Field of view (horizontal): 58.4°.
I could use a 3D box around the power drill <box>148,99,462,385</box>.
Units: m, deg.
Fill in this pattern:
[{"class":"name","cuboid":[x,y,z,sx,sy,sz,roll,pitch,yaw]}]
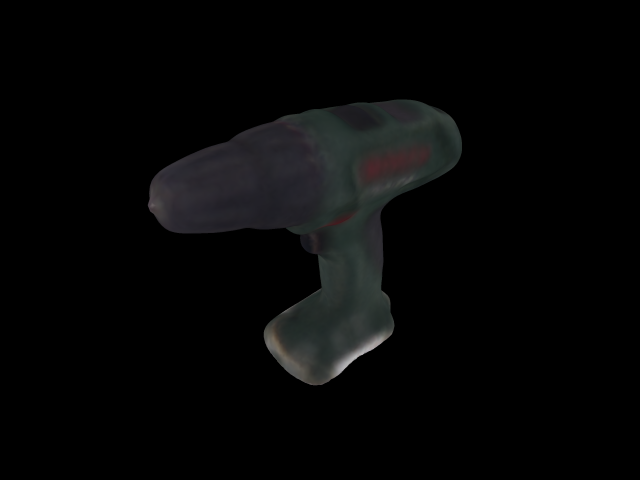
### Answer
[{"class":"power drill","cuboid":[0.004,0.001,0.400,0.230,0.208,0.075,-31,50,-30]}]
